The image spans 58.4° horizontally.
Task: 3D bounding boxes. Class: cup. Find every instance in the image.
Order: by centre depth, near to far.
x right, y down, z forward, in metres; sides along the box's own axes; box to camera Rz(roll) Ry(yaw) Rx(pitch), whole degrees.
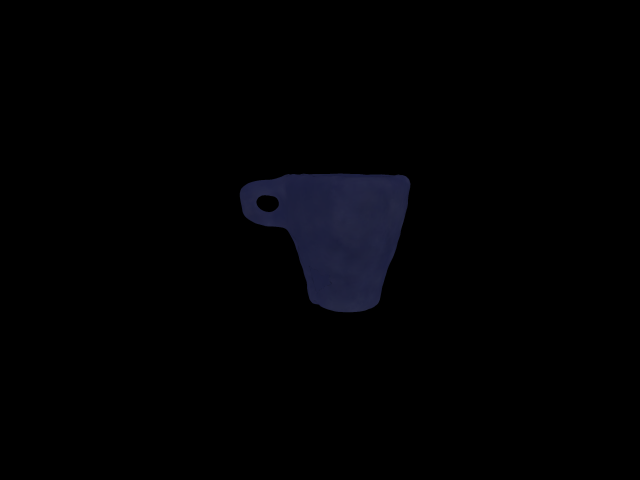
[{"bbox_3d":[0.004,0.001,0.400,0.118,0.095,0.091,-1,7,-4],"label":"cup"}]
